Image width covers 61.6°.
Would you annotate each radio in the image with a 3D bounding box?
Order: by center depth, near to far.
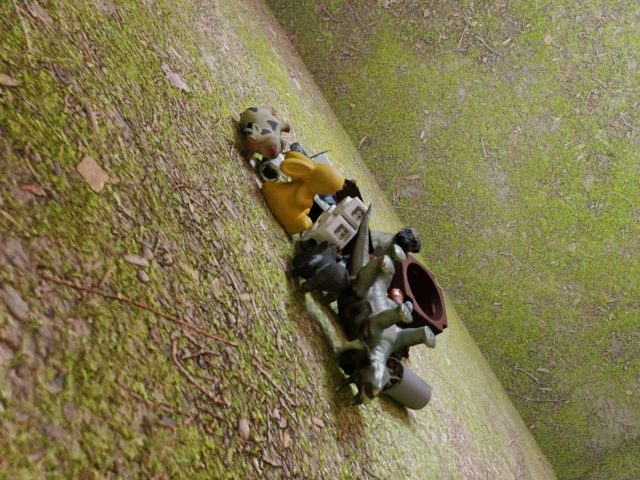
[{"bbox_3d":[0.092,-0.050,1.449,0.230,0.073,0.131,-91,168,-69],"label":"radio"}]

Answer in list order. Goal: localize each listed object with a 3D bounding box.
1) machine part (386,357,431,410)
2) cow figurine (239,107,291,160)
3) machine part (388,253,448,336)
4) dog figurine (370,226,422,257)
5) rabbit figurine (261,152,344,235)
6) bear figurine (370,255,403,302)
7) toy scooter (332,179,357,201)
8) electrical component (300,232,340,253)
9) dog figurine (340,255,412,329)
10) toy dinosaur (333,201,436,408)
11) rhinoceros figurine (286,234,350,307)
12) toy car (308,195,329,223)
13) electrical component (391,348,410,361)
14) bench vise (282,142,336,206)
[{"bbox_3d":[0.188,0.326,1.214,0.243,0.079,0.079,43,21,-45],"label":"machine part"},{"bbox_3d":[-0.139,-0.252,1.263,0.127,0.085,0.195,-3,36,-27],"label":"cow figurine"},{"bbox_3d":[0.251,0.155,1.449,0.200,0.087,0.201,37,38,-32],"label":"machine part"},{"bbox_3d":[0.189,-0.003,1.564,0.121,0.191,0.172,49,15,-56],"label":"dog figurine"},{"bbox_3d":[-0.034,-0.121,1.202,0.162,0.173,0.122,59,18,-17],"label":"rabbit figurine"},{"bbox_3d":[0.132,0.099,1.348,0.120,0.131,0.196,14,51,-9],"label":"bear figurine"},{"bbox_3d":[0.058,-0.137,1.616,0.075,0.135,0.183,32,0,25],"label":"toy scooter"},{"bbox_3d":[-0.003,-0.004,1.315,0.119,0.048,0.075,34,29,-60],"label":"electrical component"},{"bbox_3d":[0.074,0.142,1.177,0.219,0.191,0.108,26,2,-8],"label":"dog figurine"},{"bbox_3d":[0.091,0.130,1.035,0.131,0.192,0.405,34,34,-43],"label":"toy dinosaur"},{"bbox_3d":[-0.004,0.050,1.064,0.073,0.112,0.190,45,1,-29],"label":"rhinoceros figurine"},{"bbox_3d":[-0.022,-0.079,1.350,0.201,0.073,0.056,45,20,-43],"label":"toy car"},{"bbox_3d":[0.190,0.245,1.433,0.114,0.058,0.134,57,15,-16],"label":"electrical component"},{"bbox_3d":[-0.031,-0.184,1.437,0.240,0.129,0.224,57,16,-53],"label":"bench vise"}]
